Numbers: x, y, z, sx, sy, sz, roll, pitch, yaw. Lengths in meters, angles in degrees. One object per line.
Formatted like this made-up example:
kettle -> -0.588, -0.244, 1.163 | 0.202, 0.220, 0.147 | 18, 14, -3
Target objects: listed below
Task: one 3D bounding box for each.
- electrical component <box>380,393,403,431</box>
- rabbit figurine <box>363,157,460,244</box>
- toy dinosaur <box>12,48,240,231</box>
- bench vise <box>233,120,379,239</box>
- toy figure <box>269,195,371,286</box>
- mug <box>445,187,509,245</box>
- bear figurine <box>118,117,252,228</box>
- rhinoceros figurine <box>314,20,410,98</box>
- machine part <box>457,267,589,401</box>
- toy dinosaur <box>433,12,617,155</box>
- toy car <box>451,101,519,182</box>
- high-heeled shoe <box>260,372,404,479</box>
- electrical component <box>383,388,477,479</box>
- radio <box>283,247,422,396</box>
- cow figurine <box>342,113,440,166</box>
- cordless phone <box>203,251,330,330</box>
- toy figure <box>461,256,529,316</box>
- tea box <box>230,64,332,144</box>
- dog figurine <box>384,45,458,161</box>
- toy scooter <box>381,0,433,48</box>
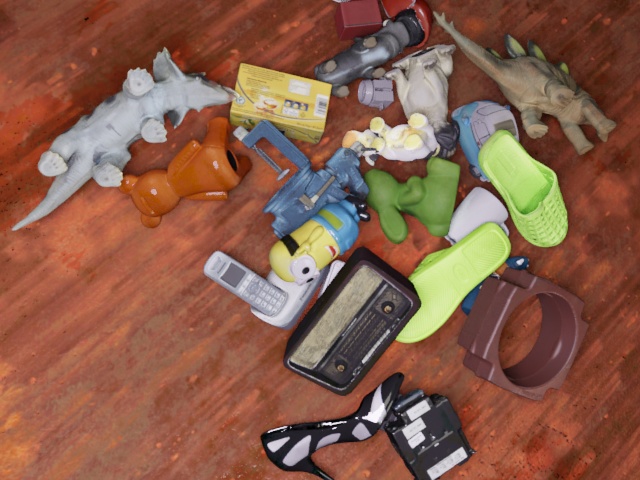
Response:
electrical component -> 0.163, 0.326, 0.938 | 0.119, 0.048, 0.075 | 37, 78, -1
rabbit figurine -> 0.157, -0.071, 0.983 | 0.170, 0.121, 0.159 | 11, 86, 10
toy dinosaur -> -0.336, -0.178, 0.885 | 0.405, 0.192, 0.131 | -34, 112, 2
bench vise -> -0.037, -0.123, 0.924 | 0.240, 0.129, 0.223 | 42, 96, -9
toy figure -> -0.001, 0.000, 0.868 | 0.180, 0.089, 0.082 | -44, 121, -18
mug -> 0.291, -0.025, 1.004 | 0.107, 0.081, 0.109 | -41, 94, -2
bear figurine -> -0.229, -0.108, 0.915 | 0.196, 0.132, 0.120 | -20, 122, 16
rhinoceros figurine -> 0.082, -0.337, 0.999 | 0.190, 0.112, 0.073 | -31, 112, 2
machine part -> 0.357, 0.164, 0.946 | 0.201, 0.087, 0.201 | 25, 90, -25
toy dinosaur -> 0.400, -0.286, 1.003 | 0.471, 0.105, 0.199 | 18, 43, -32
toy car -> 0.324, -0.198, 1.021 | 0.109, 0.103, 0.161 | -16, 83, -11
high-heeled shoe -> 0.018, 0.285, 0.883 | 0.145, 0.086, 0.248 | 35, 92, 7
electrical component -> 0.176, 0.318, 0.887 | 0.115, 0.058, 0.134 | -26, 86, -14
radio -> 0.052, 0.138, 0.882 | 0.131, 0.073, 0.229 | 33, 107, -10
cow figurine -> 0.129, -0.176, 0.983 | 0.168, 0.098, 0.068 | 1, 78, 34
cordless phone -> -0.092, 0.053, 0.919 | 0.184, 0.088, 0.146 | 33, 77, 1
toy figure -> 0.326, 0.082, 0.997 | 0.058, 0.064, 0.154 | 43, 78, 8
tea box -> -0.072, -0.245, 0.973 | 0.170, 0.068, 0.098 | 13, 78, -7
dog figurine -> 0.218, -0.260, 1.030 | 0.172, 0.121, 0.190 | -45, 121, -36
toy scooter -> 0.171, -0.471, 1.044 | 0.183, 0.075, 0.135 | 57, 47, -18
